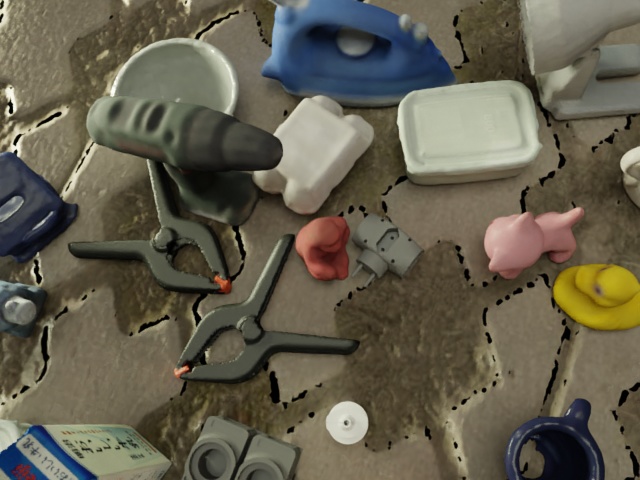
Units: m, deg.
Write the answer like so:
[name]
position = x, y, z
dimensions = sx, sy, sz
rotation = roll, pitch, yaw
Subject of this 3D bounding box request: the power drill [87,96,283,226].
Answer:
[power drill]
position = -0.135, -0.090, 0.651
dimensions = 0.229, 0.208, 0.076
rotation = 16, 75, 10

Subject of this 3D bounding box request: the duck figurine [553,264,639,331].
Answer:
[duck figurine]
position = 0.321, 0.057, 0.632
dimensions = 0.104, 0.086, 0.077
rotation = 19, 76, 10

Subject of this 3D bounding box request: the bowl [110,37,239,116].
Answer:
[bowl]
position = -0.181, -0.175, 0.751
dimensions = 0.167, 0.075, 0.167
rotation = -1, 73, 4

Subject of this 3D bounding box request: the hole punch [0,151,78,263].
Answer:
[hole punch]
position = -0.382, -0.041, 0.718
dimensions = 0.109, 0.091, 0.101
rotation = -45, 74, -9

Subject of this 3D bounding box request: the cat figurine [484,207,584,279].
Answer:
[cat figurine]
position = 0.234, -0.003, 0.641
dimensions = 0.128, 0.118, 0.067
rotation = -22, 72, -2

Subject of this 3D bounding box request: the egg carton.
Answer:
[egg carton]
position = -0.010, -0.108, 0.719
dimensions = 0.107, 0.069, 0.150
rotation = 35, 79, 14

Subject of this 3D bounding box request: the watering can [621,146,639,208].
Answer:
[watering can]
position = 0.423, -0.104, 0.616
dimensions = 0.173, 0.194, 0.101
rotation = -29, 73, -4

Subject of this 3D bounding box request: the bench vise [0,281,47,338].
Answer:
[bench vise]
position = -0.423, 0.038, 0.630
dimensions = 0.207, 0.220, 0.121
rotation = -3, 73, 4

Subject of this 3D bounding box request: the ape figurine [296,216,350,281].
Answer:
[ape figurine]
position = 0.006, 0.002, 0.672
dimensions = 0.076, 0.092, 0.078
rotation = 34, 79, 14

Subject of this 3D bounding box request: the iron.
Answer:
[iron]
position = 0.052, -0.251, 0.720
dimensions = 0.258, 0.141, 0.119
rotation = 9, 74, 8

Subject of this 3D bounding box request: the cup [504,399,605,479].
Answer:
[cup]
position = 0.234, 0.216, 0.586
dimensions = 0.091, 0.095, 0.118
rotation = 29, 77, 13

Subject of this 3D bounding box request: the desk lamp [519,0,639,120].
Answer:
[desk lamp]
position = 0.311, -0.236, 0.656
dimensions = 0.203, 0.214, 0.118
rotation = -5, 73, 4
